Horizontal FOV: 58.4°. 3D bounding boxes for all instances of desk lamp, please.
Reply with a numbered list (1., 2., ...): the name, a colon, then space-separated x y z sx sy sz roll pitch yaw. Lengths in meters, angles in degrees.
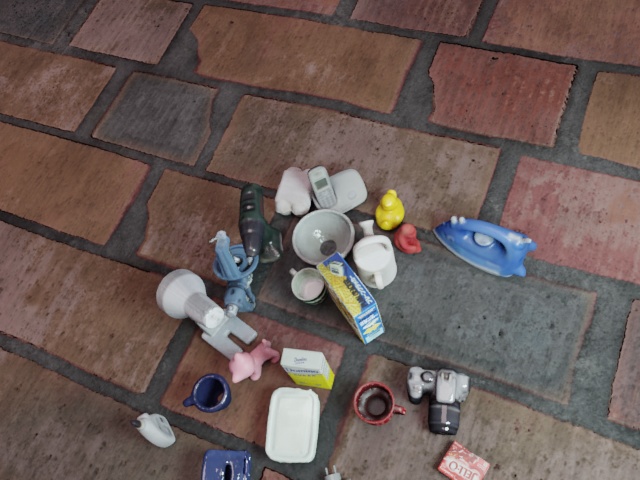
1. desk lamp: -0.281 0.182 1.419 0.202 0.214 0.118 31 74 23

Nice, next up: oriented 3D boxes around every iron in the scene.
1. iron: 0.398 -0.009 1.415 0.257 0.142 0.119 21 70 20

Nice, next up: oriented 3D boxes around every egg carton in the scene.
1. egg carton: -0.065 -0.136 1.613 0.107 0.069 0.150 8 66 15

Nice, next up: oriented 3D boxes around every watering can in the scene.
1. watering can: 0.129 0.033 1.420 0.101 0.194 0.172 -32 62 -5

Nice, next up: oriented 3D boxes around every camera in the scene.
1. camera: 0.263 0.361 1.284 0.143 0.101 0.137 3 65 13

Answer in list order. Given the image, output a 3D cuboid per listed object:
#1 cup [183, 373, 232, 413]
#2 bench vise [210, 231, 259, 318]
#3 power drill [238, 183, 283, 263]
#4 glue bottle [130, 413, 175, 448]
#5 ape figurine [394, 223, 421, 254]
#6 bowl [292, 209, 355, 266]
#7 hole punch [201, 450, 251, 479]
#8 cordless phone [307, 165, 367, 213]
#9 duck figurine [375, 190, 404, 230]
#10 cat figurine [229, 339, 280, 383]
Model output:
1. cup: -0.263 0.383 1.385 0.117 0.095 0.091 -23 62 0
2. bench vise: -0.211 0.081 1.451 0.121 0.220 0.207 -19 62 2
3. power drill: -0.158 -0.023 1.498 0.075 0.209 0.229 -13 62 6
4. glue bottle: -0.398 0.439 1.340 0.037 0.173 0.078 -33 62 -5
5. ape figurine: 0.227 -0.011 1.479 0.076 0.092 0.078 15 68 18
6. bowl: 0.014 0.005 1.524 0.167 0.075 0.167 -5 64 9
7. hole punch: -0.212 0.532 1.303 0.101 0.091 0.108 -5 63 9
8. cordless phone: 0.042 -0.150 1.532 0.147 0.185 0.094 -29 62 -3
9. duck figurine: 0.184 -0.085 1.527 0.077 0.086 0.104 10 67 16
10. cat figurine: -0.170 0.293 1.397 0.128 0.118 0.067 -44 64 -11
